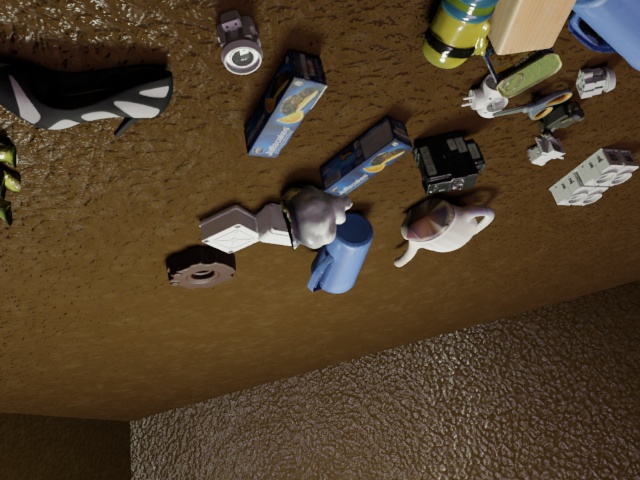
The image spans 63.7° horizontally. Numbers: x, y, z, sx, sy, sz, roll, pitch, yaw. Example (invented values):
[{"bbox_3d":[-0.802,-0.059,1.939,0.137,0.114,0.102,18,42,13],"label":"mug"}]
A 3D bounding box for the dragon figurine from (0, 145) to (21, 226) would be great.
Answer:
[{"bbox_3d":[-0.595,-0.116,0.775,0.242,0.125,0.402,6,-31,-18],"label":"dragon figurine"}]

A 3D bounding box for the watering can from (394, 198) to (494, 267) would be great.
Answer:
[{"bbox_3d":[0.298,-0.012,1.398,0.343,0.106,0.223,-30,-32,32],"label":"watering can"}]

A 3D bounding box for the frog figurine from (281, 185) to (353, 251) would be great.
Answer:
[{"bbox_3d":[0.003,-0.057,1.133,0.160,0.139,0.120,-17,-20,-11],"label":"frog figurine"}]
